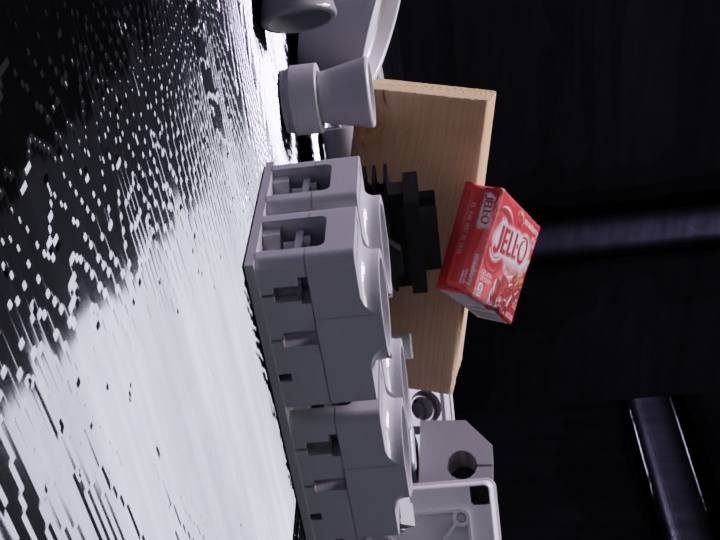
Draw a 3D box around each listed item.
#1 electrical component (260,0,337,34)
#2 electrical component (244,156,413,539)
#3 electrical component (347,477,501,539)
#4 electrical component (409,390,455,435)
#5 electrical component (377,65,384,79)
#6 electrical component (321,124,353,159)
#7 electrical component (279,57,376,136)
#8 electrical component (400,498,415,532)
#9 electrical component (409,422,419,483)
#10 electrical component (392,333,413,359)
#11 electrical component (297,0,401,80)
[{"bbox_3d":[-0.040,-0.173,0.615,0.044,0.044,0.065,35,44,-83],"label":"electrical component"},{"bbox_3d":[-0.010,0.044,0.587,0.105,0.060,0.186,-87,170,-57],"label":"electrical component"},{"bbox_3d":[0.046,0.205,0.757,0.056,0.109,0.108,46,38,-77],"label":"electrical component"},{"bbox_3d":[0.054,0.111,1.142,0.063,0.079,0.121,142,-52,-60],"label":"electrical component"},{"bbox_3d":[0.000,-0.145,0.972,0.076,0.047,0.065,75,10,-59],"label":"electrical component"},{"bbox_3d":[-0.009,-0.086,0.857,0.044,0.044,0.065,-75,154,-75],"label":"electrical component"},{"bbox_3d":[-0.020,-0.109,0.676,0.045,0.055,0.045,-6,90,-85],"label":"electrical component"},{"bbox_3d":[0.007,0.144,0.714,0.066,0.048,0.055,26,51,-53],"label":"electrical component"},{"bbox_3d":[0.024,0.141,0.919,0.083,0.047,0.075,72,13,-65],"label":"electrical component"},{"bbox_3d":[0.004,0.053,0.717,0.043,0.062,0.043,-6,90,-85],"label":"electrical component"},{"bbox_3d":[-0.012,-0.183,0.764,0.108,0.060,0.108,17,90,-84],"label":"electrical component"}]
